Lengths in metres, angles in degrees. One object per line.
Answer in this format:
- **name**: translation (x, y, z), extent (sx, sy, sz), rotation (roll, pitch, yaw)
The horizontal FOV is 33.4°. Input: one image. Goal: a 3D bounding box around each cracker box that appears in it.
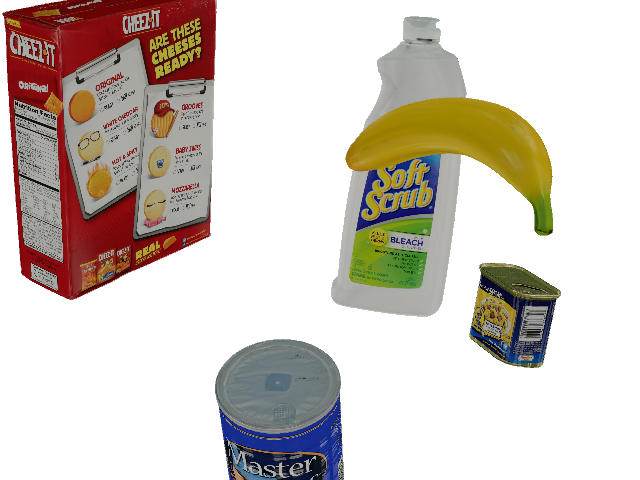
- **cracker box**: translation (-0.161, -0.083, 0.840), extent (0.072, 0.214, 0.163), rotation (20, 29, 31)

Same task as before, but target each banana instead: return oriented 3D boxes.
- **banana**: translation (0.084, -0.061, 0.699), extent (0.037, 0.069, 0.198), rotation (26, -1, -38)

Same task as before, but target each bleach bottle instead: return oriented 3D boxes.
- **bleach bottle**: translation (0.068, -0.064, 0.917), extent (0.103, 0.251, 0.068), rotation (8, 18, 13)

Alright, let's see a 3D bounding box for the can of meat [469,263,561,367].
- **can of meat**: translation (0.207, 0.080, 1.149), extent (0.057, 0.084, 0.102), rotation (2, 17, -23)

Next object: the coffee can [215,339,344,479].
- **coffee can**: translation (-0.032, 0.169, 0.908), extent (0.103, 0.140, 0.103), rotation (-2, 37, 1)
